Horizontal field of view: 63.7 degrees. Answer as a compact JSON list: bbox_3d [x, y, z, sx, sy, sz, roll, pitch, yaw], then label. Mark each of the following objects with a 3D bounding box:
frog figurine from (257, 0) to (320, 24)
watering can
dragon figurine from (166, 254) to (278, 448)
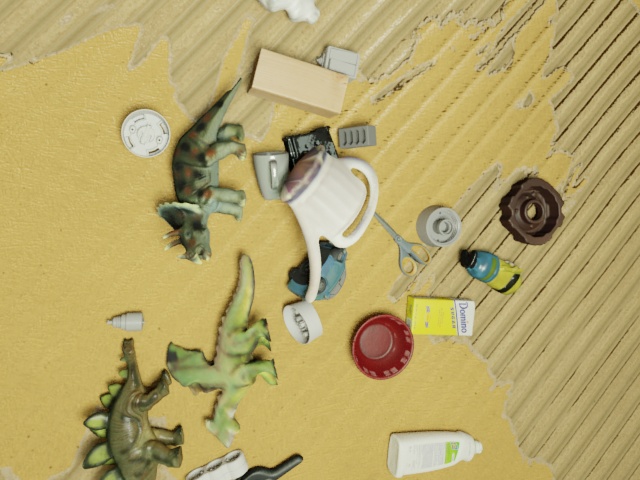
[{"bbox_3d":[-0.068,-0.552,1.152,0.159,0.121,0.139,46,62,-1],"label":"frog figurine"},{"bbox_3d":[0.003,-0.057,1.131,0.222,0.103,0.353,40,68,-20],"label":"watering can"},{"bbox_3d":[-0.225,0.253,1.154,0.243,0.122,0.410,-13,91,-6],"label":"dragon figurine"}]
